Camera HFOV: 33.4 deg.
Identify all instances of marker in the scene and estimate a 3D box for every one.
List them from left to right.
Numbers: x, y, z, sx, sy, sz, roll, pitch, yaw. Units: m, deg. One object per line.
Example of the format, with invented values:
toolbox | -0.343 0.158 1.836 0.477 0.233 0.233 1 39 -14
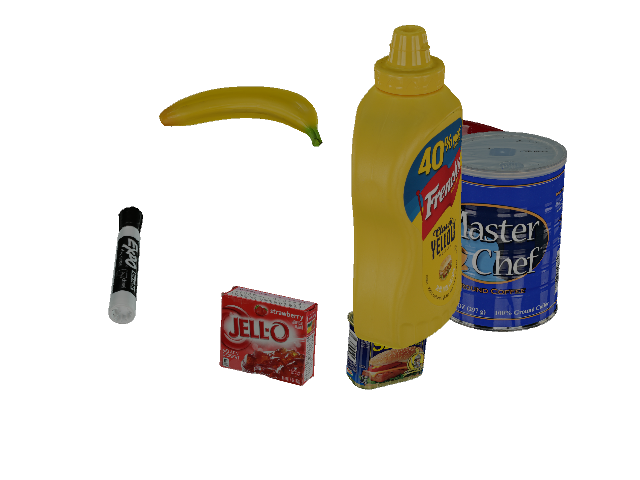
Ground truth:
marker | -0.143 0.015 0.787 0.020 0.020 0.121 0 38 -6

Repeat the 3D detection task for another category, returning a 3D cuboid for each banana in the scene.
banana | -0.085 -0.149 1.221 0.198 0.037 0.069 8 42 17

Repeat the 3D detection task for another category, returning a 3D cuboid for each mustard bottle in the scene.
mustard bottle | 0.054 -0.036 0.652 0.058 0.192 0.096 15 32 30

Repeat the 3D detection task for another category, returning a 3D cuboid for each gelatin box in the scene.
gelatin box | -0.049 0.087 0.979 0.089 0.073 0.030 11 18 22

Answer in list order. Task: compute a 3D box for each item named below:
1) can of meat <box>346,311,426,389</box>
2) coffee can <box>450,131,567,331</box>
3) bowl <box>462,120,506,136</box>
can of meat | 0.082 0.130 1.318 0.102 0.084 0.057 -9 29 -24
coffee can | 0.150 -0.009 0.891 0.103 0.140 0.103 -2 23 1
bowl | 0.159 -0.087 1.207 0.162 0.055 0.162 8 26 -4
